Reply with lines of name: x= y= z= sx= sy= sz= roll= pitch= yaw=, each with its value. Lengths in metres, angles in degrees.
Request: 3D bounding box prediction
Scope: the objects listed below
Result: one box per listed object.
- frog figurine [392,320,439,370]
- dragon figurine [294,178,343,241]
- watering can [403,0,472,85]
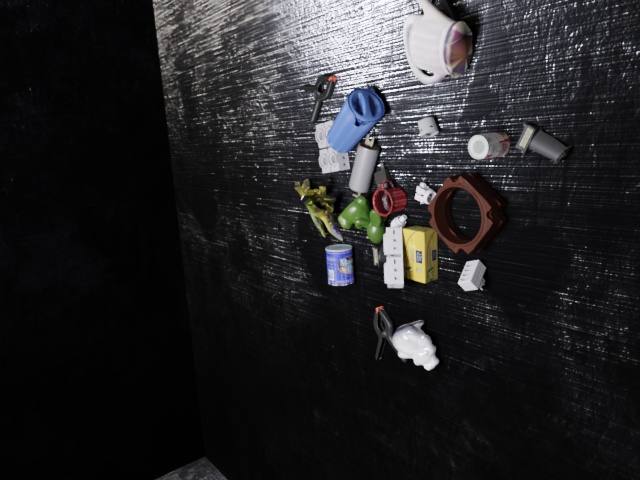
frog figurine: x=0.318 y=0.362 z=1.721 sx=0.135 sy=0.122 sz=0.162 roll=-36 pitch=57 yaw=31
dragon figurine: x=0.006 y=-0.102 z=2.020 sx=0.237 sy=0.122 sz=0.418 roll=74 pitch=172 yaw=-58
watering can: x=0.316 y=-0.589 z=1.442 sx=0.227 sy=0.105 sz=0.339 roll=33 pitch=148 yaw=42
